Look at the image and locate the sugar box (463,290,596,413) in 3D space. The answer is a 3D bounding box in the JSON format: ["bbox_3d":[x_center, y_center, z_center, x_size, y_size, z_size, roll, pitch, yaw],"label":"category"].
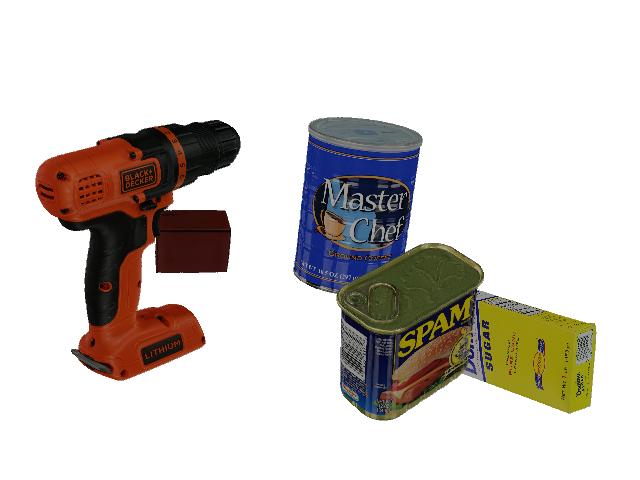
[{"bbox_3d":[0.215,0.117,1.168,0.048,0.093,0.177,-9,16,-42],"label":"sugar box"}]

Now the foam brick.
[{"bbox_3d":[-0.137,0.000,1.142,0.078,0.051,0.053,0,25,-10],"label":"foam brick"}]

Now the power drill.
[{"bbox_3d":[-0.135,0.003,0.847,0.057,0.188,0.184,18,27,42],"label":"power drill"}]

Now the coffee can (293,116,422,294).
[{"bbox_3d":[0.033,-0.033,0.973,0.103,0.140,0.103,6,18,-2],"label":"coffee can"}]

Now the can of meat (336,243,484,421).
[{"bbox_3d":[0.060,0.063,0.725,0.101,0.084,0.058,-26,44,-32],"label":"can of meat"}]
